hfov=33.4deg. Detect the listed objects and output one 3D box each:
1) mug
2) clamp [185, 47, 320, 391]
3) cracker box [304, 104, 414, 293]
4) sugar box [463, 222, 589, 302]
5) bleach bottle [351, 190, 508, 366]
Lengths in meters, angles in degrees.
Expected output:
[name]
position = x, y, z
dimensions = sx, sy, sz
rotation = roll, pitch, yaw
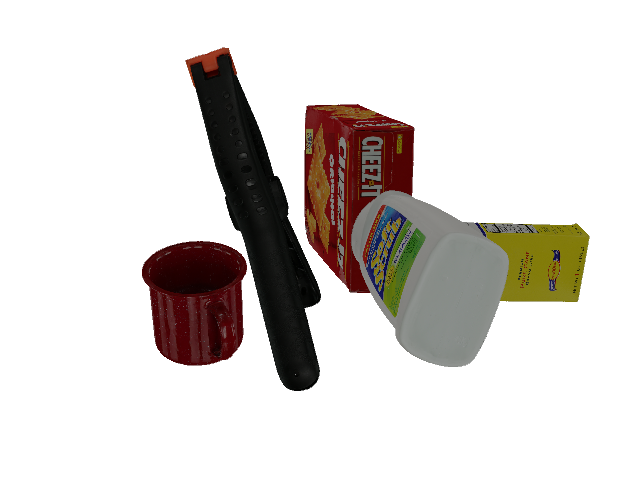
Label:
[mug]
position = -0.105, 0.064, 0.954
dimensions = 0.093, 0.081, 0.117
rotation = -18, 35, -27
[clamp]
position = -0.039, -0.021, 0.698
dimensions = 0.036, 0.210, 0.164
rotation = -17, 8, 4
[cracker box]
position = 0.035, -0.051, 1.118
dimensions = 0.072, 0.164, 0.214
rotation = -3, 14, -11
[sugar box]
position = 0.234, 0.027, 1.311
dimensions = 0.176, 0.093, 0.048
rotation = -1, 22, -11
[bleach bottle]
position = 0.071, 0.018, 0.880
dimensions = 0.068, 0.102, 0.251
rotation = 19, 6, -16
